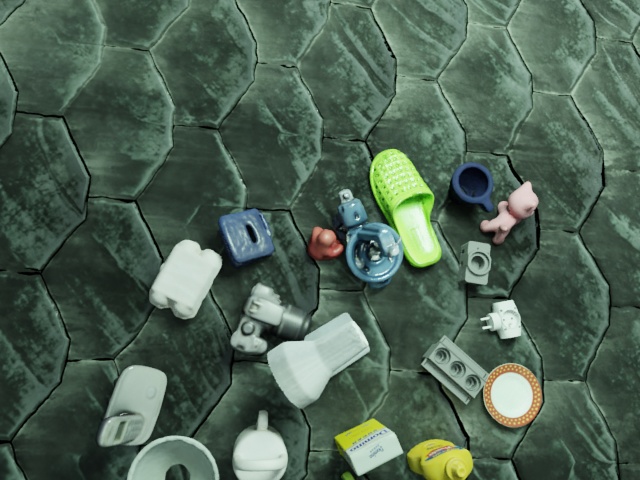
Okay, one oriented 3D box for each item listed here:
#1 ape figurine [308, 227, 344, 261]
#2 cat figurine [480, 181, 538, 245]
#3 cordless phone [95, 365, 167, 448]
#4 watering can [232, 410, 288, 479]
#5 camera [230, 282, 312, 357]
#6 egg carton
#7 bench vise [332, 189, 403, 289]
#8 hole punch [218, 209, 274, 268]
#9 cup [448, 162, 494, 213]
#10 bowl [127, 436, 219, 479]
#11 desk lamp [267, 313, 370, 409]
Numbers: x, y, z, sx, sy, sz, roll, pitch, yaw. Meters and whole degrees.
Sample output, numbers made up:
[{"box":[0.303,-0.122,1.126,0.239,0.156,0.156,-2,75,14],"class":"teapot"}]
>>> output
[{"box":[0.011,0.004,1.191,0.076,0.092,0.078,-29,83,-12],"class":"ape figurine"},{"box":[0.423,-0.060,1.245,0.067,0.117,0.128,41,77,2],"class":"cat figurine"},{"box":[-0.347,0.302,1.036,0.094,0.185,0.148,13,77,-4],"class":"cordless phone"},{"box":[-0.107,0.405,1.041,0.101,0.194,0.173,-18,81,-10],"class":"watering can"},{"box":[-0.093,0.170,1.139,0.137,0.100,0.143,21,77,-3],"class":"camera"},{"box":[-0.270,0.078,1.151,0.107,0.069,0.150,26,76,-2],"class":"egg carton"},{"box":[0.087,-0.004,1.137,0.121,0.219,0.207,-43,86,-13],"class":"bench vise"},{"box":[-0.150,-0.009,1.173,0.101,0.091,0.108,-22,82,-11],"class":"hole punch"},{"box":[0.328,-0.103,1.253,0.092,0.095,0.118,-33,84,-12],"class":"cup"},{"box":[-0.271,0.449,1.072,0.167,0.074,0.167,2,78,-7],"class":"bowl"},{"box":[0.004,0.217,1.084,0.203,0.213,0.118,-31,84,-12],"class":"desk lamp"}]
